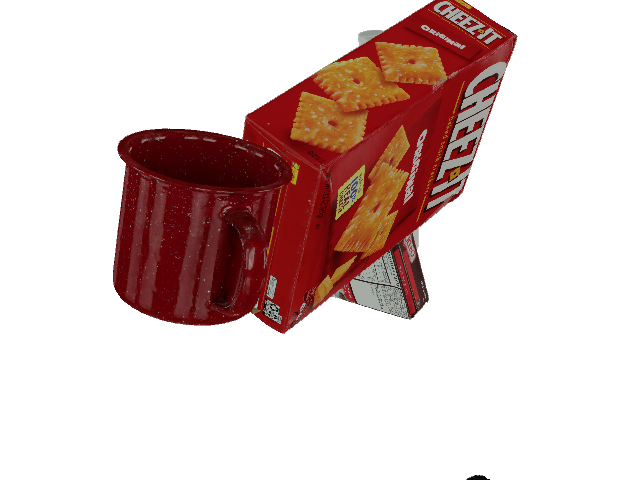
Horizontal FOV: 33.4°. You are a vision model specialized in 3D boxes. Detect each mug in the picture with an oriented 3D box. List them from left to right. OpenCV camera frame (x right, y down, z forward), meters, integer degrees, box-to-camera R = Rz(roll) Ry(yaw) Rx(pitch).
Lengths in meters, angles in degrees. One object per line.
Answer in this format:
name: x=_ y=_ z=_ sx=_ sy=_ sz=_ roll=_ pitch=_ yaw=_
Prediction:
mug: x=-0.061 y=-0.002 z=0.566 sx=0.093 sy=0.081 sz=0.117 roll=-4 pitch=27 yaw=-35

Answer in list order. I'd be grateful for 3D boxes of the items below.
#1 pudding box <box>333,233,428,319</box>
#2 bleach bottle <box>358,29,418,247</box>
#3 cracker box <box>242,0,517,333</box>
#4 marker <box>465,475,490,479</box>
pudding box: x=0.042 y=0.020 z=1.018 sx=0.114 sy=0.090 sz=0.039 roll=13 pitch=44 yaw=36
bleach bottle: x=0.056 y=-0.105 z=1.183 sx=0.102 sy=0.251 sz=0.068 roll=-10 pitch=24 yaw=-12
cracker box: x=0.033 y=-0.054 z=0.736 sx=0.072 sy=0.164 sz=0.213 roll=38 pitch=51 yaw=21
marker: x=0.095 y=0.193 z=0.675 sx=0.020 sy=0.121 sz=0.020 roll=1 pitch=36 yaw=-1
